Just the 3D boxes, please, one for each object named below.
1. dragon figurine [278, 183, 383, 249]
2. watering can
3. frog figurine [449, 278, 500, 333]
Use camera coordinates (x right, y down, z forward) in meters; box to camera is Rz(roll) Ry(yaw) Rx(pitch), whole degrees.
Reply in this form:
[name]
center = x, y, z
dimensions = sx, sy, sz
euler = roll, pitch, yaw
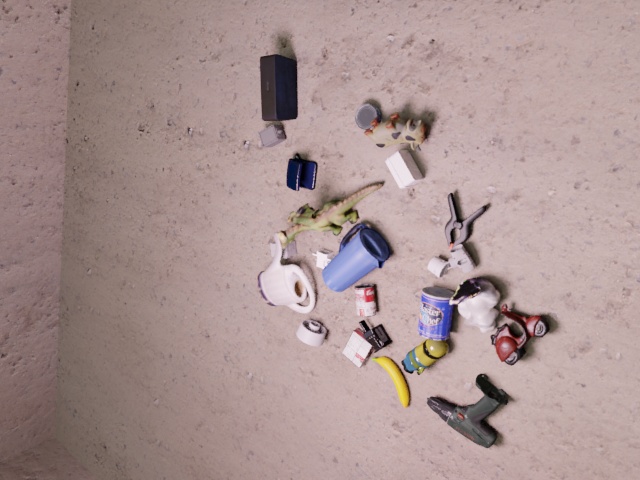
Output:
[dragon figurine]
center = 0.005, -0.088, 1.753
dimensions = 0.404, 0.244, 0.124
euler = -39, 70, 35
[watering can]
center = -0.148, 0.135, 1.946
dimensions = 0.222, 0.106, 0.344
euler = -16, 108, 35
[frog figurine]
center = 0.483, 0.194, 1.545
dimensions = 0.158, 0.125, 0.135
euler = 42, 116, -18
